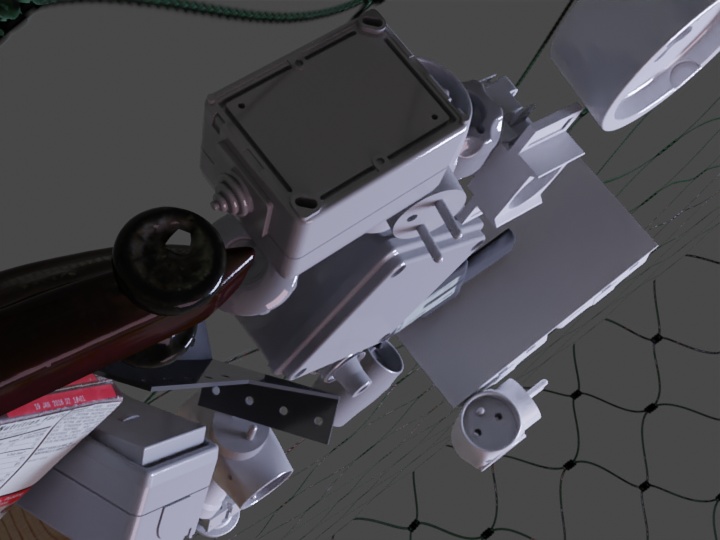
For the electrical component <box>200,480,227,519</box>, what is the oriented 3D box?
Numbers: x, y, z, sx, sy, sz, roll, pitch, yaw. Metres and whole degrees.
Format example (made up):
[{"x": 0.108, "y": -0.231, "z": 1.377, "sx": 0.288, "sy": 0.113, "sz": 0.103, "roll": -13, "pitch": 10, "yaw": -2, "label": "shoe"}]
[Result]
[{"x": -0.125, "y": 0.176, "z": 0.892, "sx": 0.046, "sy": 0.040, "sz": 0.040, "roll": -50, "pitch": 163, "yaw": 17, "label": "electrical component"}]

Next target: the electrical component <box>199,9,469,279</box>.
[{"x": -0.017, "y": -0.043, "z": 0.414, "sx": 0.096, "sy": 0.061, "sz": 0.061, "roll": -33, "pitch": 165, "yaw": -23, "label": "electrical component"}]

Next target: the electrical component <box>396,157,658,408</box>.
[{"x": 0.112, "y": 0.006, "z": 0.806, "sx": 0.186, "sy": 0.105, "sz": 0.060, "roll": -39, "pitch": 166, "yaw": 1, "label": "electrical component"}]

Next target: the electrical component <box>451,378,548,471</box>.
[{"x": 0.106, "y": 0.107, "z": 0.792, "sx": 0.079, "sy": 0.044, "sz": 0.077, "roll": -36, "pitch": 167, "yaw": -10, "label": "electrical component"}]

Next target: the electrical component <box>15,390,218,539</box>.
[{"x": -0.128, "y": 0.094, "z": 0.537, "sx": 0.062, "sy": 0.096, "sz": 0.061, "roll": -10, "pitch": 120, "yaw": -63, "label": "electrical component"}]

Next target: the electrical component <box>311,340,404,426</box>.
[{"x": 0.004, "y": 0.092, "z": 0.933, "sx": 0.077, "sy": 0.044, "sz": 0.079, "roll": -45, "pitch": 165, "yaw": 24, "label": "electrical component"}]

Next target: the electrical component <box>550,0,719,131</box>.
[{"x": 0.147, "y": -0.130, "z": 0.553, "sx": 0.108, "sy": 0.060, "sz": 0.108, "roll": -36, "pitch": 166, "yaw": -11, "label": "electrical component"}]

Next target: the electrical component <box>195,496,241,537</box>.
[{"x": -0.132, "y": 0.212, "z": 0.977, "sx": 0.066, "sy": 0.048, "sz": 0.055, "roll": -30, "pitch": 156, "yaw": -30, "label": "electrical component"}]

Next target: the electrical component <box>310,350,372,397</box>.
[{"x": -0.017, "y": 0.057, "z": 0.733, "sx": 0.048, "sy": 0.062, "sz": 0.048, "roll": -36, "pitch": 166, "yaw": -10, "label": "electrical component"}]

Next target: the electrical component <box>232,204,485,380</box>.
[{"x": 0.000, "y": 0.000, "z": 0.606, "sx": 0.108, "sy": 0.056, "sz": 0.109, "roll": -47, "pitch": 164, "yaw": 31, "label": "electrical component"}]

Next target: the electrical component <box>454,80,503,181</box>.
[{"x": 0.044, "y": -0.064, "z": 0.540, "sx": 0.043, "sy": 0.043, "sz": 0.062, "roll": -32, "pitch": 167, "yaw": -24, "label": "electrical component"}]

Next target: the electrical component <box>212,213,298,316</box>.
[{"x": -0.050, "y": -0.001, "z": 0.508, "sx": 0.048, "sy": 0.048, "sz": 0.062, "roll": -38, "pitch": 173, "yaw": -1, "label": "electrical component"}]

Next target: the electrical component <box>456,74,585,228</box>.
[{"x": 0.076, "y": -0.065, "z": 0.575, "sx": 0.042, "sy": 0.063, "sz": 0.081, "roll": -29, "pitch": 164, "yaw": -39, "label": "electrical component"}]

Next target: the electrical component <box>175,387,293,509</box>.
[{"x": -0.080, "y": 0.108, "z": 0.702, "sx": 0.043, "sy": 0.077, "sz": 0.079, "roll": -31, "pitch": 165, "yaw": -26, "label": "electrical component"}]

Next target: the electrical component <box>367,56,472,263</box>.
[{"x": 0.023, "y": -0.041, "z": 0.485, "sx": 0.044, "sy": 0.079, "sz": 0.077, "roll": -12, "pitch": 154, "yaw": -33, "label": "electrical component"}]
